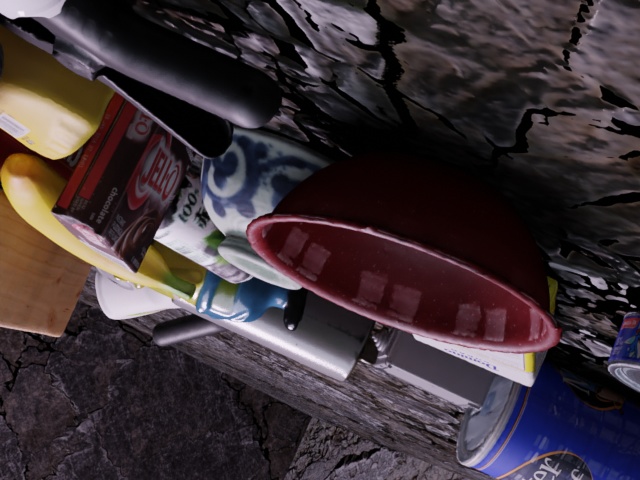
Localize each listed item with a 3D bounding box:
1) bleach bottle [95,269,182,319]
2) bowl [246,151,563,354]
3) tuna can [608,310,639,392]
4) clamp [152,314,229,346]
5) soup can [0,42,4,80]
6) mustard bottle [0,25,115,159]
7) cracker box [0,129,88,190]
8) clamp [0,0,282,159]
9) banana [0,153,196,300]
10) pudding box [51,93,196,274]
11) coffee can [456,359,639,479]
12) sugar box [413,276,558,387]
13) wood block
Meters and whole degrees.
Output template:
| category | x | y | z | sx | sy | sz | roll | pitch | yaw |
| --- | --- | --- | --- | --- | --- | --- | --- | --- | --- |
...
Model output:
| category | x | y | z | sx | sy | sz | roll | pitch | yaw |
| --- | --- | --- | --- | --- | --- | --- | --- | --- | --- |
| bleach bottle | -0.156 | 0.042 | 1.084 | 0.102 | 0.068 | 0.251 | -13 | -178 | -22 |
| bowl | 0.047 | 0.001 | 0.529 | 0.162 | 0.055 | 0.162 | 19 | 164 | 6 |
| tuna can | 0.206 | 0.072 | 0.595 | 0.086 | 0.033 | 0.086 | 24 | 169 | 5 |
| clamp | -0.061 | 0.072 | 1.074 | 0.164 | 0.036 | 0.210 | -7 | 170 | -29 |
| soup can | -0.190 | -0.060 | 0.508 | 0.068 | 0.068 | 0.102 | 26 | 148 | -8 |
| mustard bottle | -0.206 | -0.112 | 0.560 | 0.191 | 0.058 | 0.096 | 30 | 166 | -26 |
| cracker box | -0.285 | -0.106 | 0.723 | 0.214 | 0.072 | 0.164 | 19 | 169 | 20 |
| clamp | -0.099 | -0.089 | 0.493 | 0.171 | 0.039 | 0.120 | 32 | 163 | -3 |
| banana | -0.158 | -0.013 | 0.722 | 0.070 | 0.037 | 0.197 | 5 | 159 | 32 |
| pudding box | -0.113 | -0.036 | 0.634 | 0.039 | 0.090 | 0.113 | 26 | 169 | 3 |
| coffee can | 0.192 | 0.155 | 0.830 | 0.140 | 0.103 | 0.103 | 25 | 169 | -3 |
| sugar box | 0.100 | 0.046 | 0.678 | 0.093 | 0.048 | 0.176 | 22 | 172 | 15 |
| wood block | -0.249 | 0.008 | 0.787 | 0.091 | 0.090 | 0.206 | 21 | 174 | 11 |
